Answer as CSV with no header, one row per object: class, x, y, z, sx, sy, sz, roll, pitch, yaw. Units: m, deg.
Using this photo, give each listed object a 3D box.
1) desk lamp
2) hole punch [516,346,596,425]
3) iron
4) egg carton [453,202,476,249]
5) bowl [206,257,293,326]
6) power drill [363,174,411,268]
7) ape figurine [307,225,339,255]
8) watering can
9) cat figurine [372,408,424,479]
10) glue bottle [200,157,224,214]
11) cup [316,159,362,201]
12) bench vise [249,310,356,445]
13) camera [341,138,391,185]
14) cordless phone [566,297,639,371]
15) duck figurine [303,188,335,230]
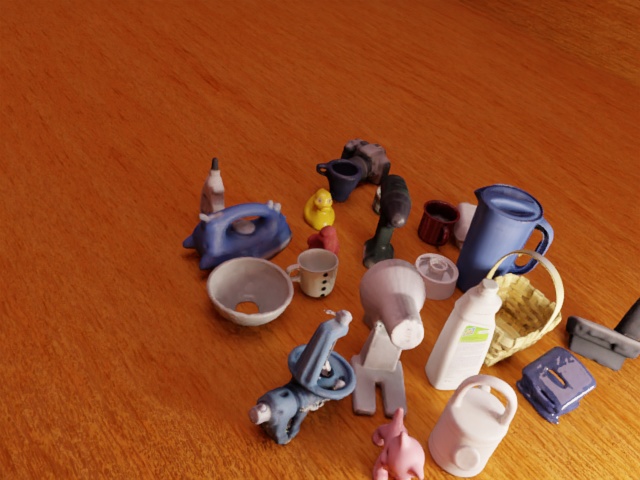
desk lamp,0.126,0.169,1.017,0.118,0.213,0.203,7,39,-7
hole punch,0.443,0.271,1.078,0.101,0.091,0.108,-14,46,-29
iron,-0.159,-0.028,1.237,0.259,0.141,0.118,-19,48,-33
egg carton,0.388,-0.035,1.451,0.107,0.069,0.150,12,39,-1
bowl,-0.138,0.113,1.124,0.167,0.075,0.167,8,39,-6
power drill,0.153,-0.035,1.277,0.075,0.208,0.229,11,39,-2
ape figurine,0.012,0.005,1.283,0.076,0.092,0.077,-7,43,-23
watering can,0.249,0.293,0.916,0.101,0.194,0.173,9,39,-4
cat figurine,0.126,0.327,0.902,0.067,0.118,0.127,9,39,-4
glue bottle,-0.239,-0.110,1.289,0.037,0.173,0.078,-16,47,-31
cup,0.043,-0.151,1.479,0.118,0.095,0.091,10,39,-3
bench vise,-0.011,0.221,0.912,0.121,0.220,0.208,26,41,16
camera,0.105,-0.215,1.568,0.137,0.101,0.142,-25,52,-37
cordless phone,0.604,0.165,1.175,0.147,0.185,0.094,20,39,9
duck figurine,0.002,-0.087,1.396,0.078,0.086,0.104,-1,41,-16
